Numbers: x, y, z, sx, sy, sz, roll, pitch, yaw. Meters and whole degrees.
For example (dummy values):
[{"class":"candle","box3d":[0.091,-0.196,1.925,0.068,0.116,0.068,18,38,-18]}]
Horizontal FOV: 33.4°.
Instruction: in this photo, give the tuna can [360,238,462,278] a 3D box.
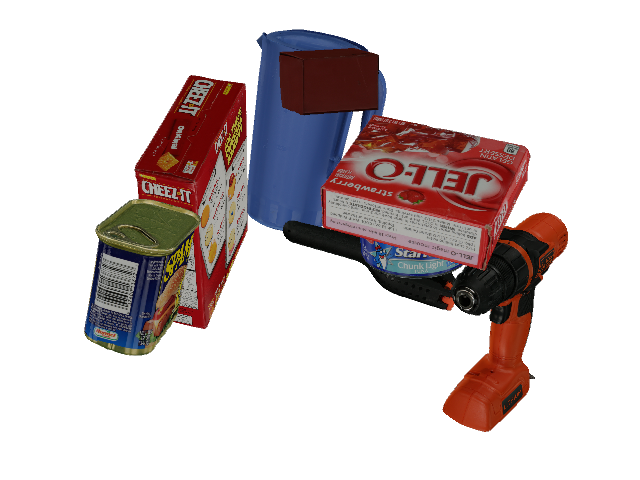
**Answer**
[{"class":"tuna can","box3d":[0.072,-0.005,0.807,0.086,0.034,0.086,-3,27,1]}]

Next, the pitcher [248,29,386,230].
[{"class":"pitcher","box3d":[-0.016,-0.135,1.341,0.144,0.243,0.149,4,22,-15]}]

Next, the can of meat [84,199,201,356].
[{"class":"can of meat","box3d":[-0.130,0.026,0.777,0.057,0.084,0.102,15,18,4]}]

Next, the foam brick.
[{"class":"foam brick","box3d":[0.008,-0.144,0.964,0.078,0.051,0.053,-7,19,-23]}]

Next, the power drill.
[{"class":"power drill","box3d":[0.163,0.080,0.984,0.057,0.188,0.184,25,32,28]}]

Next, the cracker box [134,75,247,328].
[{"class":"cracker box","box3d":[-0.132,-0.040,1.128,0.072,0.214,0.164,11,45,9]}]

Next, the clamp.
[{"class":"clamp","box3d":[0.069,0.014,1.247,0.164,0.036,0.210,-21,51,-39]}]

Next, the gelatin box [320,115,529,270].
[{"class":"gelatin box","box3d":[0.054,-0.028,0.546,0.089,0.030,0.073,14,42,18]}]
